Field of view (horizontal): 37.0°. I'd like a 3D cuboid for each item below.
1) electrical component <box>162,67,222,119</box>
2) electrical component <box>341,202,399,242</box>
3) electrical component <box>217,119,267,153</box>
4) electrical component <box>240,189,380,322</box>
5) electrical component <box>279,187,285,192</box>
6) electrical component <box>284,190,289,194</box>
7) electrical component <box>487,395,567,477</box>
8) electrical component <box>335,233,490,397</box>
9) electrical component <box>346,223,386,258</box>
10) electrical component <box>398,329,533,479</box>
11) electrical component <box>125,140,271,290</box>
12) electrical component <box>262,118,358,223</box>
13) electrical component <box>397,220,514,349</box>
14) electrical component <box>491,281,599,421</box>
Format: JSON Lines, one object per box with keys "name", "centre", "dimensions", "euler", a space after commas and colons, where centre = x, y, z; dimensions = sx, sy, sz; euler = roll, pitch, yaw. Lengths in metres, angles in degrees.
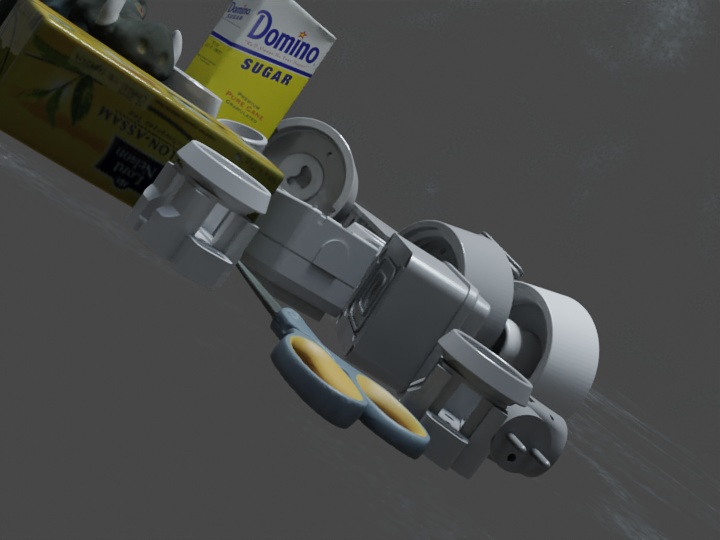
{"name": "electrical component", "centre": [-0.123, -0.091, 0.757], "dimensions": [0.079, 0.077, 0.043], "euler": [32, 6, -40]}
{"name": "electrical component", "centre": [0.028, 0.001, 1.013], "dimensions": [0.105, 0.060, 0.186], "euler": [34, 5, -17]}
{"name": "electrical component", "centre": [-0.104, -0.080, 0.841], "dimensions": [0.044, 0.065, 0.044], "euler": [21, 19, -7]}
{"name": "electrical component", "centre": [-0.046, -0.014, 0.691], "dimensions": [0.062, 0.061, 0.096], "euler": [32, -1, -37]}
{"name": "electrical component", "centre": [-0.076, -0.044, 0.762], "dimensions": [0.081, 0.042, 0.064], "euler": [49, -11, -22]}
{"name": "electrical component", "centre": [-0.064, -0.039, 0.852], "dimensions": [0.055, 0.045, 0.045], "euler": [38, 5, 30]}
{"name": "electrical component", "centre": [0.088, 0.094, 0.635], "dimensions": [0.077, 0.043, 0.079], "euler": [34, 5, -22]}
{"name": "electrical component", "centre": [0.031, 0.028, 0.673], "dimensions": [0.057, 0.078, 0.113], "euler": [32, 5, -9]}
{"name": "electrical component", "centre": [0.000, 0.000, 0.847], "dimensions": [0.078, 0.057, 0.058], "euler": [36, 5, 8]}
{"name": "electrical component", "centre": [0.054, 0.069, 0.569], "dimensions": [0.058, 0.057, 0.078], "euler": [36, 5, 5]}
{"name": "electrical component", "centre": [-0.085, -0.033, 0.582], "dimensions": [0.058, 0.057, 0.078], "euler": [32, 6, -38]}
{"name": "electrical component", "centre": [-0.053, -0.083, 1.014], "dimensions": [0.108, 0.108, 0.060], "euler": [37, -1, 13]}
{"name": "electrical component", "centre": [0.050, 0.016, 0.778], "dimensions": [0.060, 0.108, 0.108], "euler": [24, 11, -39]}
{"name": "electrical component", "centre": [0.112, 0.060, 0.786], "dimensions": [0.060, 0.108, 0.108], "euler": [24, 11, -38]}
